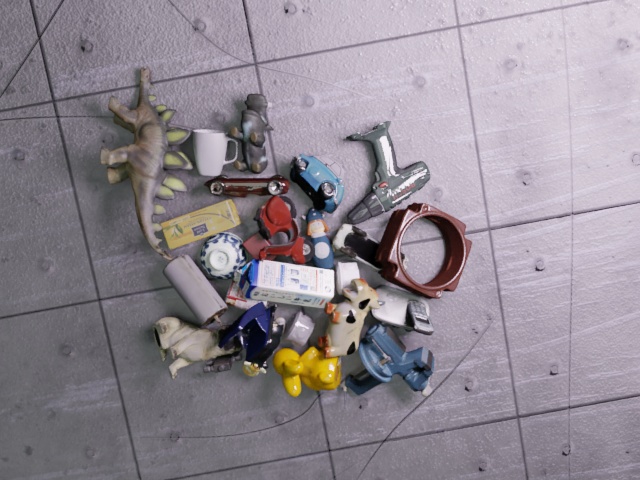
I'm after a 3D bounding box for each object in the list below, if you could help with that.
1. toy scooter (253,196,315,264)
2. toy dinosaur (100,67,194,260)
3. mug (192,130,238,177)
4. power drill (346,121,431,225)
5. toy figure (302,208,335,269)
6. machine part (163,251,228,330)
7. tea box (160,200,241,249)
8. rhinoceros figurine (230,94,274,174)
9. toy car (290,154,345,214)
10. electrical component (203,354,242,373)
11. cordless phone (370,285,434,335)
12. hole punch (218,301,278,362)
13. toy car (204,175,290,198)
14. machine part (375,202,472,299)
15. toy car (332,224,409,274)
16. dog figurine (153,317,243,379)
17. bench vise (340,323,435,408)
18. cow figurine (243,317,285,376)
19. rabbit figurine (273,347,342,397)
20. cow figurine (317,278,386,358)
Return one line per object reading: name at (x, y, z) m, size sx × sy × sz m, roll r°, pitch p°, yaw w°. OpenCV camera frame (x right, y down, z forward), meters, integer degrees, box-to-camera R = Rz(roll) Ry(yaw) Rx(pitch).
toy scooter at (-0.103, -0.015, 1.276) m, size 0.135 × 0.075 × 0.184 m, roll -22°, pitch 78°, yaw -27°
toy dinosaur at (-0.399, -0.184, 1.246) m, size 0.199 × 0.105 × 0.471 m, roll 0°, pitch 78°, yaw -4°
mug at (-0.253, -0.208, 1.292) m, size 0.110 × 0.081 × 0.107 m, roll 3°, pitch 108°, yaw -9°
power drill at (0.137, -0.169, 1.297) m, size 0.232 × 0.086 × 0.207 m, roll -24°, pitch 92°, yaw 0°
toy figure at (-0.001, -0.004, 1.323) m, size 0.064 × 0.058 × 0.154 m, roll -15°, pitch 95°, yaw -31°
machine part at (-0.302, 0.121, 1.299) m, size 0.079 × 0.079 × 0.243 m, roll -41°, pitch 81°, yaw 3°
tea box at (-0.284, -0.039, 1.294) m, size 0.170 × 0.098 × 0.068 m, roll -20°, pitch 95°, yaw 3°
rhinoceros figurine at (-0.152, -0.248, 1.272) m, size 0.073 × 0.112 × 0.190 m, roll 11°, pitch 110°, yaw 26°
toy car at (0.006, -0.148, 1.293) m, size 0.103 × 0.109 × 0.162 m, roll -40°, pitch 83°, yaw -19°
electrical component at (-0.242, 0.309, 1.344) m, size 0.094 × 0.063 × 0.021 m, roll -10°, pitch 101°, yaw -1°
cordless phone at (0.194, 0.180, 1.278) m, size 0.147 × 0.184 × 0.088 m, roll 18°, pitch 100°, yaw -3°
hole punch at (-0.170, 0.206, 1.257) m, size 0.092 × 0.116 × 0.142 m, roll 26°, pitch 131°, yaw -19°
toy car at (-0.174, -0.127, 1.289) m, size 0.202 × 0.089 × 0.053 m, roll -1°, pitch 109°, yaw 0°
machine part at (0.249, 0.026, 1.280) m, size 0.201 × 0.087 × 0.201 m, roll 25°, pitch 81°, yaw -15°
toy car at (0.126, 0.030, 1.320) m, size 0.201 × 0.056 × 0.073 m, roll 29°, pitch 88°, yaw -14°
dog figurine at (-0.302, 0.237, 1.337) m, size 0.190 × 0.121 × 0.172 m, roll -15°, pitch 55°, yaw -32°
bench vise at (0.157, 0.323, 1.329) m, size 0.240 × 0.129 × 0.223 m, roll -39°, pitch 109°, yaw 25°
cow figurine at (-0.141, 0.271, 1.326) m, size 0.068 × 0.098 × 0.167 m, roll 22°, pitch 95°, yaw -9°
rabbit figurine at (-0.040, 0.317, 1.319) m, size 0.173 × 0.162 × 0.121 m, roll 11°, pitch 108°, yaw 16°
cow figurine at (0.075, 0.182, 1.269) m, size 0.127 × 0.086 × 0.194 m, roll 4°, pitch 109°, yaw -24°
